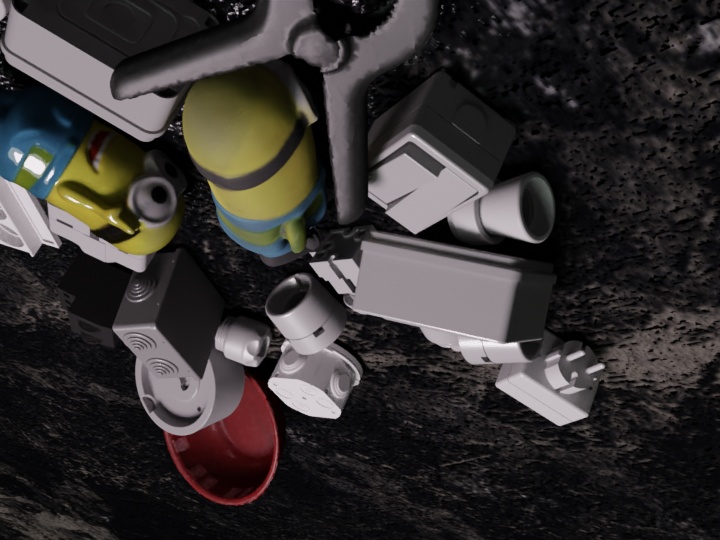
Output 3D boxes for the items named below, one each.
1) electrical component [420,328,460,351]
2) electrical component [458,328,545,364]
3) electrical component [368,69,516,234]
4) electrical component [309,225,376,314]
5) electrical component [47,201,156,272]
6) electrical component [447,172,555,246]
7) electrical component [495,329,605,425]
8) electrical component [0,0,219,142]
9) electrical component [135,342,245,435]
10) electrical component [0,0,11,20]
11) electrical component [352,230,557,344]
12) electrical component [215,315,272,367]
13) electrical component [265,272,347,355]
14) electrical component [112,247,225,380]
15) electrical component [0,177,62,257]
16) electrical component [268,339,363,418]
[{"bbox_3d":[0.068,0.039,0.829,0.043,0.043,0.062,6,147,31],"label":"electrical component"},{"bbox_3d":[0.105,0.043,0.796,0.047,0.055,0.055,-1,142,33],"label":"electrical component"},{"bbox_3d":[0.038,-0.066,0.661,0.062,0.061,0.096,35,150,-16],"label":"electrical component"},{"bbox_3d":[0.000,0.000,0.817,0.066,0.048,0.055,-5,132,42],"label":"electrical component"},{"bbox_3d":[-0.211,-0.043,0.904,0.089,0.050,0.055,25,151,0],"label":"electrical component"},{"bbox_3d":[0.089,-0.038,0.684,0.055,0.045,0.045,-2,141,41],"label":"electrical component"},{"bbox_3d":[0.155,0.076,0.818,0.066,0.047,0.077,32,150,-12],"label":"electrical component"},{"bbox_3d":[-0.155,-0.142,0.669,0.113,0.078,0.057,30,148,-9],"label":"electrical component"},{"bbox_3d":[-0.162,0.103,1.059,0.108,0.108,0.060,2,-173,36],"label":"electrical component"},{"bbox_3d":[-0.250,-0.178,0.699,0.043,0.062,0.043,19,151,11],"label":"electrical component"},{"bbox_3d":[0.066,0.012,0.724,0.109,0.056,0.109,12,-177,23],"label":"electrical component"},{"bbox_3d":[-0.118,0.063,1.012,0.062,0.043,0.043,19,151,14],"label":"electrical component"},{"bbox_3d":[-0.046,0.035,0.901,0.055,0.055,0.047,-4,136,42],"label":"electrical component"},{"bbox_3d":[-0.170,0.041,0.962,0.048,0.099,0.099,-5,141,23],"label":"electrical component"},{"bbox_3d":[-0.298,-0.075,0.906,0.079,0.063,0.121,16,150,16],"label":"electrical component"},{"bbox_3d":[-0.042,0.099,1.004,0.080,0.051,0.080,19,151,11],"label":"electrical component"}]
